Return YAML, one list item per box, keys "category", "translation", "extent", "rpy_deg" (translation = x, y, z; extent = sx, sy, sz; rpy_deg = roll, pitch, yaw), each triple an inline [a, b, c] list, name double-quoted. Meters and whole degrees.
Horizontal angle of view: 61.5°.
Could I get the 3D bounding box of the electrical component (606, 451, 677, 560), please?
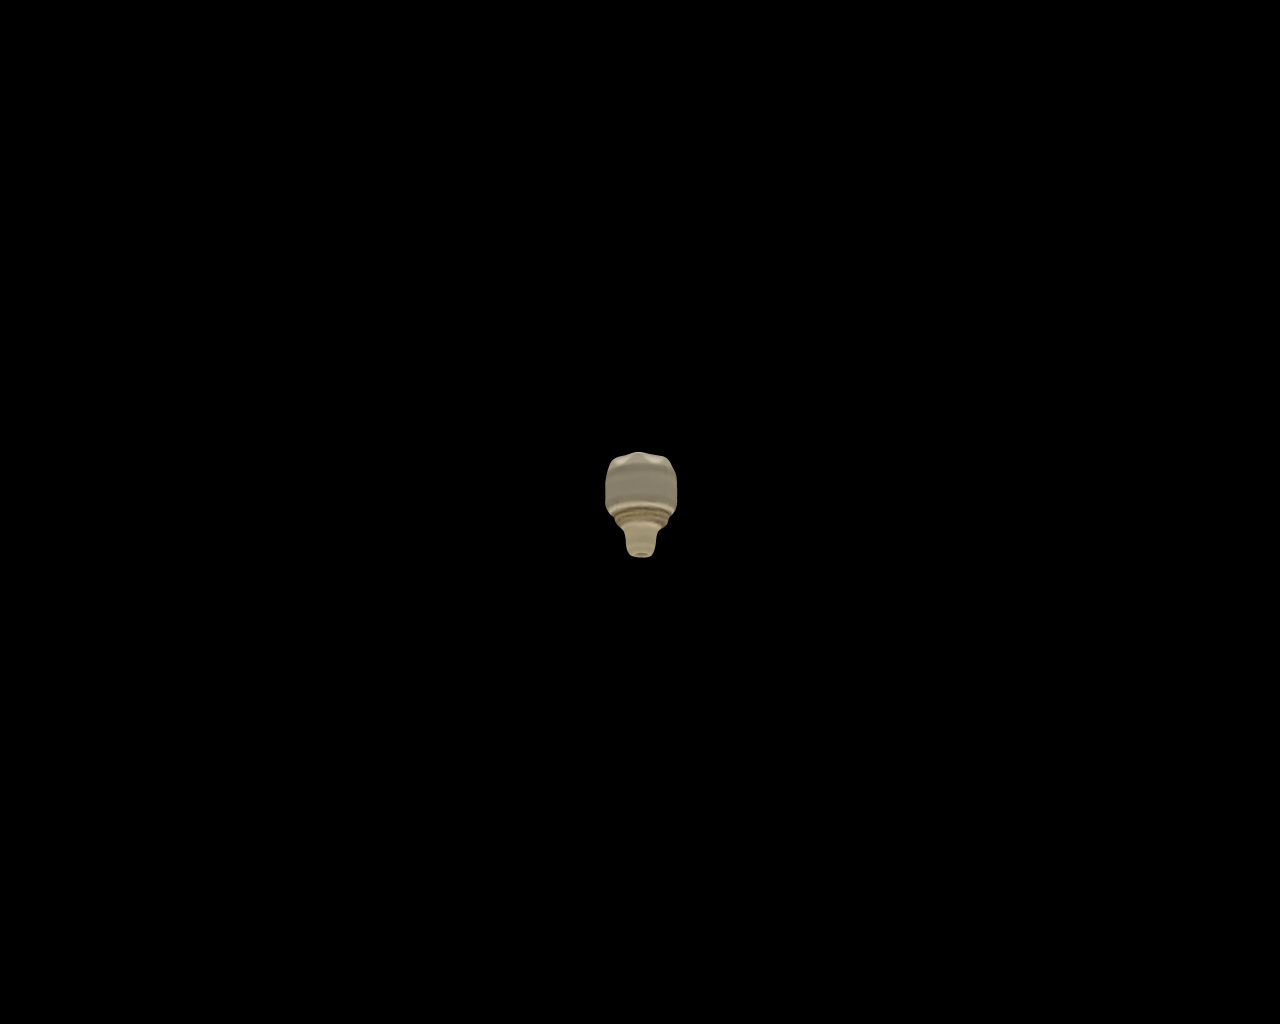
- category: "electrical component"
  translation: [0.001, -0.003, 0.650]
  extent: [0.043, 0.062, 0.043]
  rpy_deg: [0, -18, 0]
